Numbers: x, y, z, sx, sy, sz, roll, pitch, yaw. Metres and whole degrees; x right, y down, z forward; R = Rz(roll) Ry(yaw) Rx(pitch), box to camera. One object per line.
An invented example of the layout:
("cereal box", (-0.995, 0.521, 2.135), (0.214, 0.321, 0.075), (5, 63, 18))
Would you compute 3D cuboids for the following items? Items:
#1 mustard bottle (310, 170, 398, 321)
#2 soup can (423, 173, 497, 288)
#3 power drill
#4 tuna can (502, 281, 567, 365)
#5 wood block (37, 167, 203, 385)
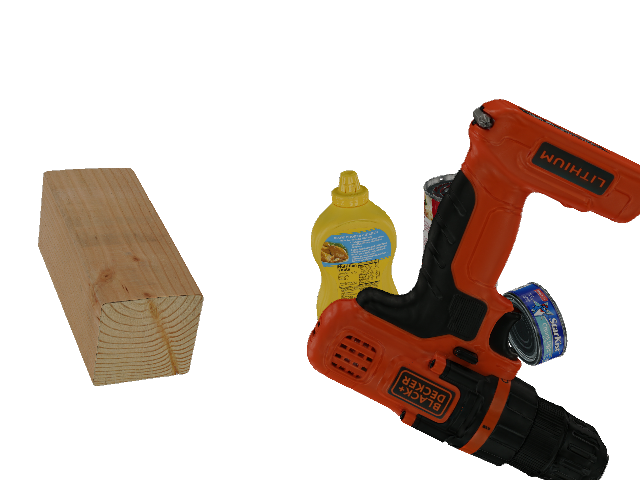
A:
("mustard bottle", (0.038, 0.014, 1.202), (0.096, 0.192, 0.058), (-7, 24, -5))
("soup can", (0.127, -0.001, 0.962), (0.068, 0.102, 0.068), (-2, 23, 1))
("power drill", (0.109, 0.032, 0.588), (0.184, 0.188, 0.057), (26, 12, -5))
("tuna can", (0.227, 0.090, 1.149), (0.033, 0.086, 0.086), (-19, 5, -14))
("wood block", (-0.187, 0.025, 0.971), (0.090, 0.091, 0.206), (-4, 36, -28))
